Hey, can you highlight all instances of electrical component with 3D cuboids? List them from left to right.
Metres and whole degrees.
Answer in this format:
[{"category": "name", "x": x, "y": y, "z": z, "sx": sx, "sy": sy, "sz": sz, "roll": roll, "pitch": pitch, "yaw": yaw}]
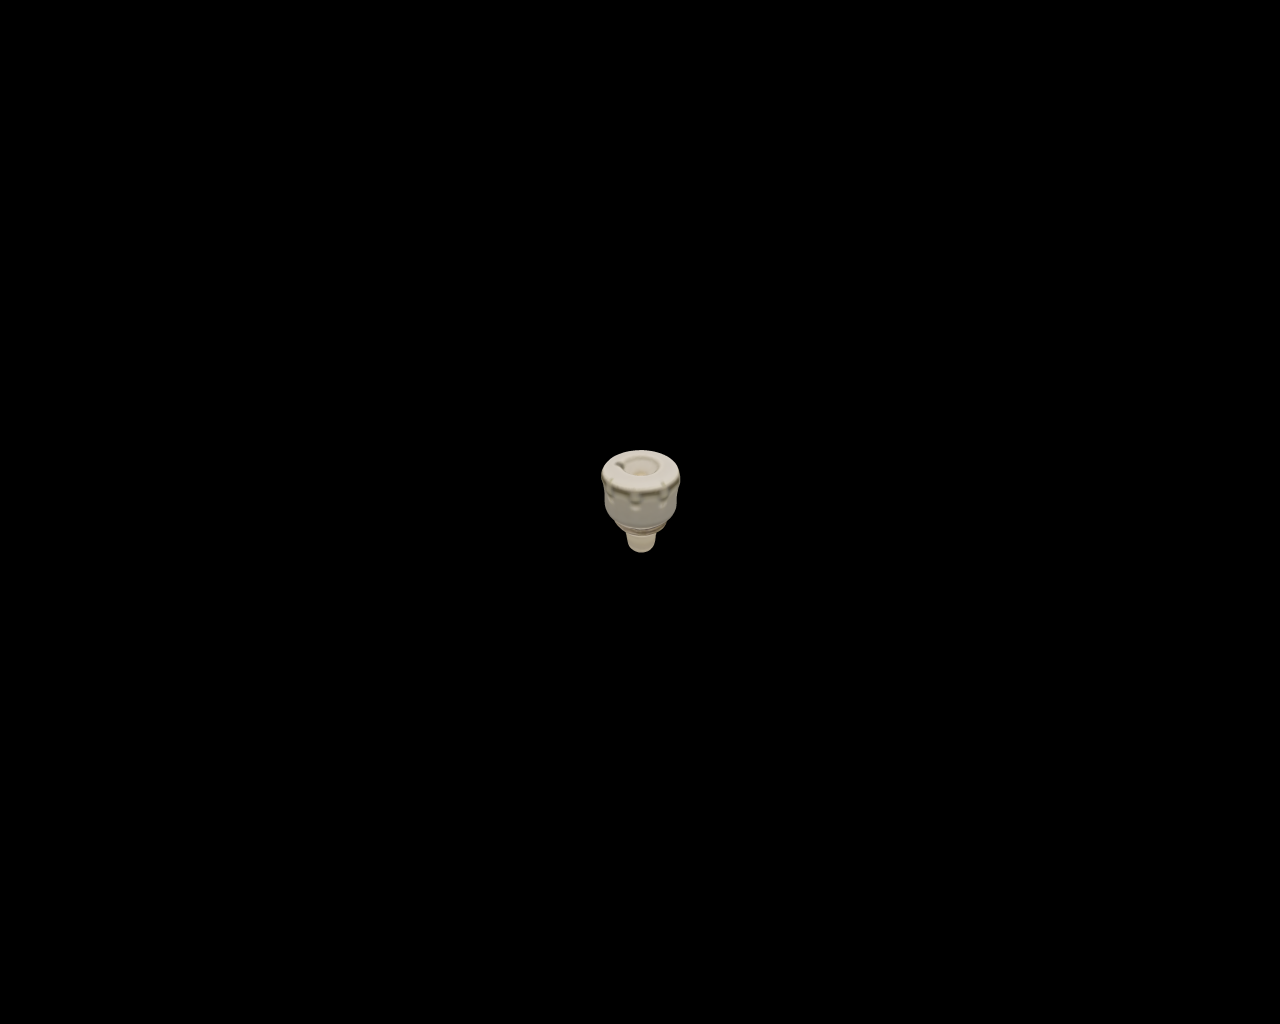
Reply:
[{"category": "electrical component", "x": 0.001, "y": -0.003, "z": 0.650, "sx": 0.048, "sy": 0.062, "sz": 0.048, "roll": 0, "pitch": 33, "yaw": 0}]
